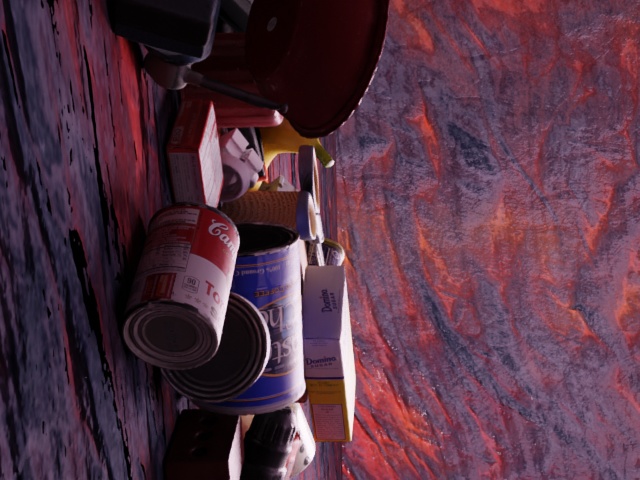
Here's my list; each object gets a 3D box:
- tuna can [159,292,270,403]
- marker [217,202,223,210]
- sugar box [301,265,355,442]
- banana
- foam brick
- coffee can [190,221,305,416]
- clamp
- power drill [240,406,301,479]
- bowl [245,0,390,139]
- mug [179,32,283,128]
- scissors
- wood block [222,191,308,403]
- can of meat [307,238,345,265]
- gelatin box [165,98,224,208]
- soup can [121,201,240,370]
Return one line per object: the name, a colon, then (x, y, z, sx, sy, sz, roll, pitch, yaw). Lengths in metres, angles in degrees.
tuna can: (-0.081, 0.080, 0.815, 0.033, 0.086, 0.086, 40, 50, -85)
marker: (-0.098, -0.054, 1.024, 0.121, 0.020, 0.020, -85, 173, -49)
sugar box: (0.010, 0.116, 1.067, 0.176, 0.048, 0.093, 87, 6, -48)
banana: (-0.053, -0.089, 1.113, 0.198, 0.037, 0.069, -16, -90, 61)
foam brick: (-0.093, 0.180, 0.872, 0.078, 0.053, 0.051, -82, 171, -66)
coffee can: (-0.066, 0.064, 0.906, 0.102, 0.103, 0.140, -74, 163, -74)
clamp: (-0.080, -0.141, 1.054, 0.120, 0.039, 0.171, -42, 123, -79)
power drill: (-0.060, 0.224, 1.005, 0.187, 0.057, 0.184, -25, 137, -84)
bowl: (-0.013, -0.161, 0.816, 0.162, 0.055, 0.162, -25, -119, 56)
mug: (-0.073, -0.146, 0.942, 0.117, 0.081, 0.093, -83, 172, -56)
scissors: (-0.007, 0.001, 1.031, 0.096, 0.016, 0.202, -82, 169, -48)
wood block: (-0.059, 0.059, 1.066, 0.090, 0.091, 0.206, -83, 172, -52)
can of meat: (-0.015, 0.059, 1.199, 0.084, 0.057, 0.102, -78, -171, -53)
gelatin box: (-0.104, -0.062, 0.887, 0.073, 0.030, 0.089, -83, 171, -49)
soup can: (-0.096, 0.031, 0.743, 0.102, 0.068, 0.068, -84, 172, -48)
